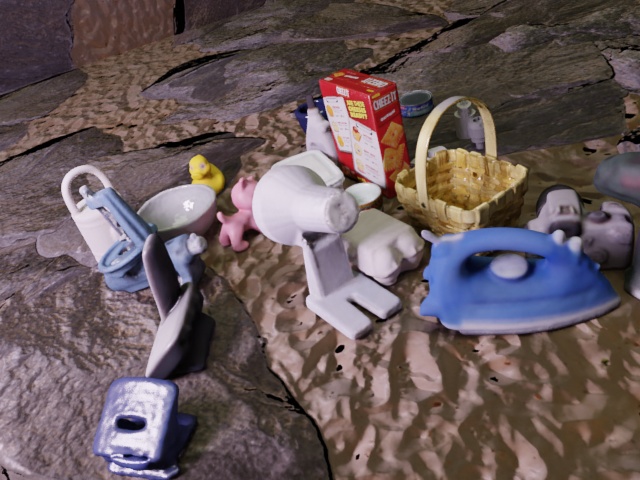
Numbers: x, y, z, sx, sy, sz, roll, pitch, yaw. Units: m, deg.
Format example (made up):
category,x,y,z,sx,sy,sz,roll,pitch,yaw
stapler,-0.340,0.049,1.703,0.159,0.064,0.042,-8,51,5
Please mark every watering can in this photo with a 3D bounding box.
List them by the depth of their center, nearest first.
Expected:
category,x,y,z,sx,sy,sz,roll,pitch,yaw
watering can,-0.420,-0.054,1.109,0.172,0.194,0.101,3,39,26

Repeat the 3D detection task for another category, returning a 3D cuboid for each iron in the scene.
category,x,y,z,sx,sy,sz,roll,pitch,yaw
iron,0.257,0.036,0.754,0.257,0.142,0.118,-4,36,17

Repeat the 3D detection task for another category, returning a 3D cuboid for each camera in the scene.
category,x,y,z,sx,sy,sz,roll,pitch,yaw
camera,0.372,-0.032,0.839,0.143,0.101,0.137,-3,37,19

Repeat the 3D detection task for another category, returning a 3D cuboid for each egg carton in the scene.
category,x,y,z,sx,sy,sz,roll,pitch,yaw
egg carton,0.089,0.009,0.924,0.107,0.069,0.149,-33,38,-23

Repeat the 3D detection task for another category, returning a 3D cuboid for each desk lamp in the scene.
category,x,y,z,sx,sy,sz,roll,pitch,yaw
desk lamp,0.008,0.003,0.838,0.118,0.214,0.202,-33,38,-23

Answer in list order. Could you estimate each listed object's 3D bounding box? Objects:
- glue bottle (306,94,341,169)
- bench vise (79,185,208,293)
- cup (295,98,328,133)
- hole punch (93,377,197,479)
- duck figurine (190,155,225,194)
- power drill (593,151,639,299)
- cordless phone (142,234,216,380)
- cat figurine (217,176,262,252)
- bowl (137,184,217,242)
category,x,y,z,sx,sy,sz,roll,pitch,yaw
glue bottle,-0.001,-0.220,1.190,0.077,0.173,0.037,14,45,37
bench vise,-0.299,-0.010,0.975,0.207,0.220,0.121,-15,34,2
cup,0.009,-0.268,1.323,0.117,0.095,0.092,-3,37,18
hole punch,-0.222,0.234,0.715,0.108,0.091,0.101,-2,37,19
duck figurine,-0.258,-0.149,1.271,0.077,0.086,0.104,-8,35,11
power drill,0.436,-0.011,0.688,0.076,0.209,0.228,-28,36,-17
cordless phone,-0.228,0.096,0.828,0.094,0.185,0.147,-13,35,5
cat figurine,-0.145,-0.061,1.075,0.067,0.118,0.128,14,44,36
bowl,-0.274,-0.039,1.133,0.167,0.075,0.167,-11,35,8
